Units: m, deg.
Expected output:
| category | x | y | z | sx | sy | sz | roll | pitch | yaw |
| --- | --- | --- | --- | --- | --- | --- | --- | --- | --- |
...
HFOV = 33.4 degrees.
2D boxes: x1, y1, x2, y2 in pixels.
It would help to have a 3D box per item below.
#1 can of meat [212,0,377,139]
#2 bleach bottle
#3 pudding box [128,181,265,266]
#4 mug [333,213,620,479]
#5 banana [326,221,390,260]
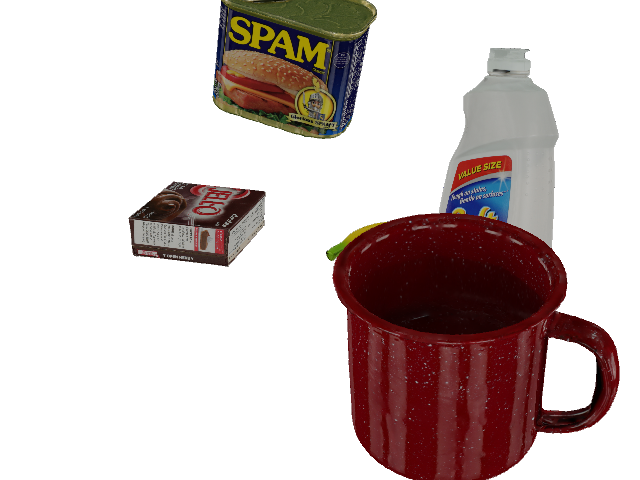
| category | x | y | z | sx | sy | sz | roll | pitch | yaw |
| --- | --- | --- | --- | --- | --- | --- | --- | --- | --- |
| can of meat | -0.021 | -0.123 | 0.711 | 0.102 | 0.084 | 0.057 | 19 | 39 | 11 |
| bleach bottle | 0.127 | -0.018 | 0.803 | 0.067 | 0.251 | 0.103 | -7 | 15 | -39 |
| pudding box | -0.105 | -0.016 | 0.934 | 0.090 | 0.039 | 0.113 | 5 | 22 | 12 |
| mug | 0.064 | 0.048 | 0.442 | 0.117 | 0.081 | 0.093 | 9 | 34 | 19 |
| banana | 0.109 | 0.012 | 1.043 | 0.198 | 0.037 | 0.069 | 6 | 45 | 13 |
